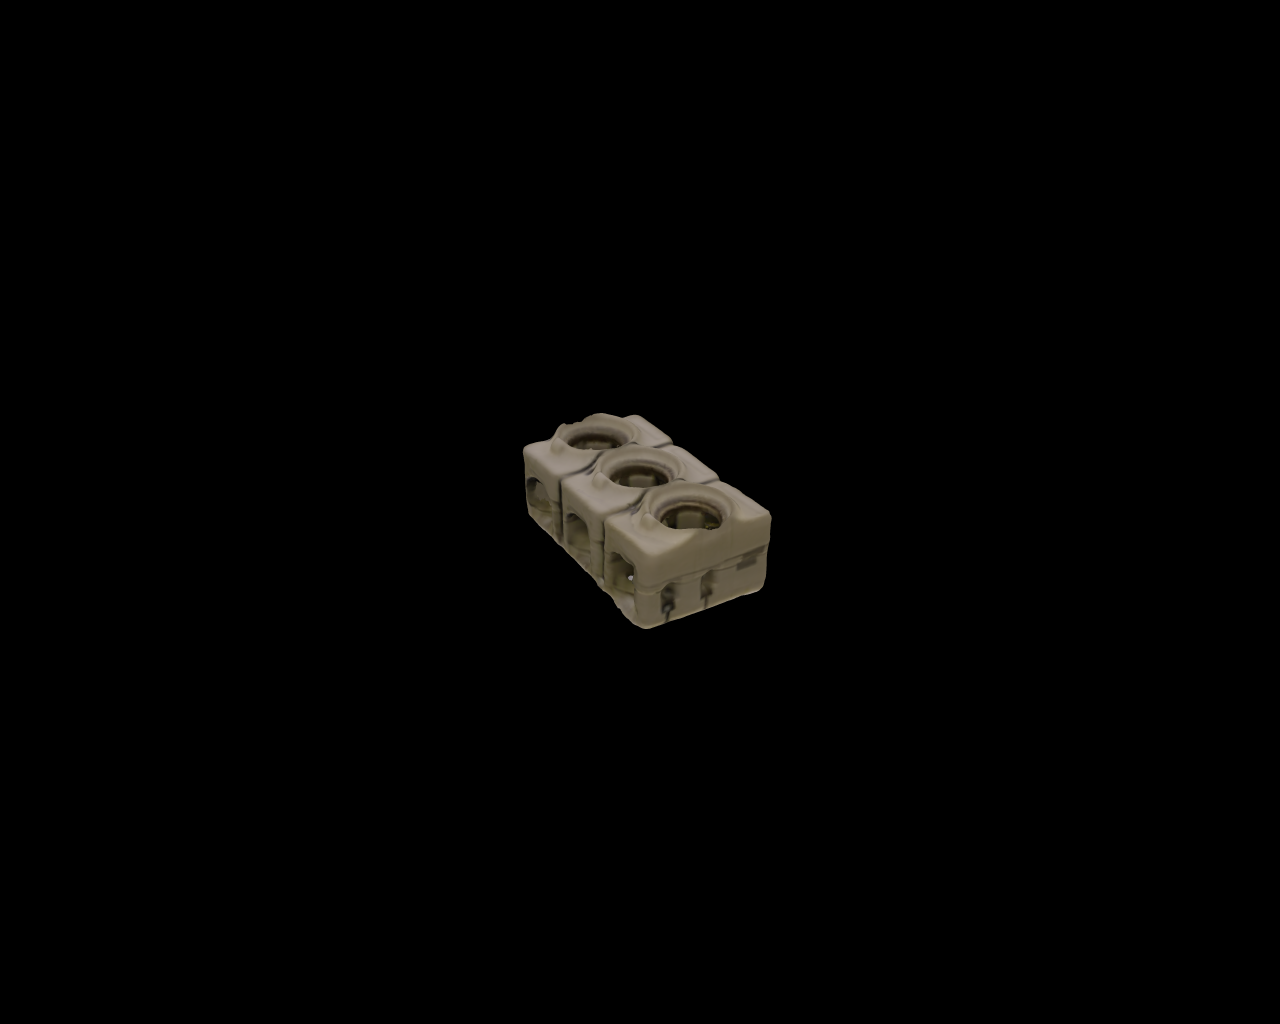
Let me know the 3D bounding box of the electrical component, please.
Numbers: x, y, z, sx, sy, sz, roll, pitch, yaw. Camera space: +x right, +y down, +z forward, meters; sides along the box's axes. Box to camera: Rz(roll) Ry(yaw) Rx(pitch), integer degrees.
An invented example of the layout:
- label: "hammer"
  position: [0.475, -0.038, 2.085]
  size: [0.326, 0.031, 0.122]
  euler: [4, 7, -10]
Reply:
- label: "electrical component"
  position: [0.001, -0.003, 0.650]
  size: [0.090, 0.061, 0.150]
  euler: [-18, 36, -27]
